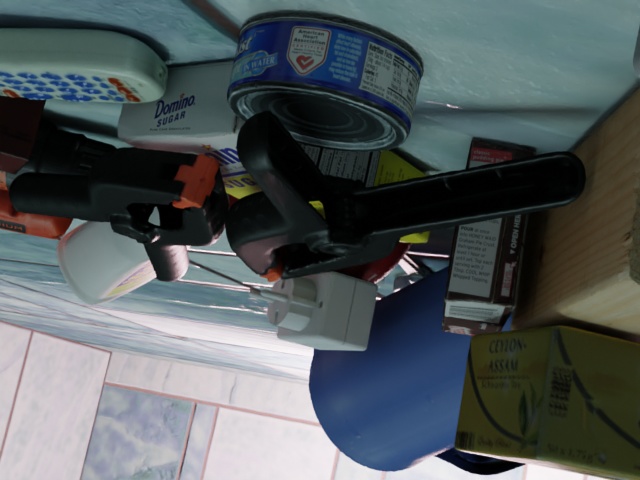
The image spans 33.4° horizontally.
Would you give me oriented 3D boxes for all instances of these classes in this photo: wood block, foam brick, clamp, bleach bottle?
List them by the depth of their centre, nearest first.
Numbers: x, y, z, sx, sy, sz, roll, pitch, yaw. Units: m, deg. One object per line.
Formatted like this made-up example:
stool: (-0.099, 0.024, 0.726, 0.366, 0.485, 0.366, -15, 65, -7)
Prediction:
wood block: (0.162, 0.000, 0.512, 0.090, 0.091, 0.206, 11, 169, 0)
clamp: (0.020, -0.013, 0.537, 0.164, 0.036, 0.210, 4, 165, -16)
clamp: (-0.111, -0.021, 0.604, 0.120, 0.039, 0.172, 19, 158, -18)
foam brick: (-0.203, -0.076, 0.616, 0.078, 0.053, 0.051, 17, 168, -23)
bleach bottle: (-0.129, -0.008, 0.782, 0.102, 0.068, 0.251, -29, -179, -20)

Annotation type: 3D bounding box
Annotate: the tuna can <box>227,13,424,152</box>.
tuna can: (0.002, -0.069, 0.482, 0.086, 0.034, 0.086, 11, 169, 2)

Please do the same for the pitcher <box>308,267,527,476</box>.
pitcher: (0.112, 0.086, 0.769, 0.149, 0.145, 0.243, 4, 157, -30)

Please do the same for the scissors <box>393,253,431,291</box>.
scissors: (0.107, 0.037, 0.947, 0.096, 0.016, 0.202, 10, 169, 3)

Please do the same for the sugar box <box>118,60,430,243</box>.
sugar box: (-0.019, -0.044, 0.600, 0.094, 0.048, 0.176, 2, 166, 41)

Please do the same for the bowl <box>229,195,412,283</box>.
bowl: (-0.005, 0.001, 0.786, 0.162, 0.055, 0.162, 11, 169, 2)

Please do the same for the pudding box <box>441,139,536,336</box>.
pudding box: (0.093, 0.004, 0.604, 0.039, 0.090, 0.113, 9, 168, 6)

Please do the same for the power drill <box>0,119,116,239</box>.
power drill: (-0.221, -0.049, 0.764, 0.184, 0.057, 0.188, 15, 166, -3)

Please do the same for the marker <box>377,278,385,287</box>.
marker: (0.011, 0.019, 0.949, 0.120, 0.020, 0.020, 22, 165, -40)
